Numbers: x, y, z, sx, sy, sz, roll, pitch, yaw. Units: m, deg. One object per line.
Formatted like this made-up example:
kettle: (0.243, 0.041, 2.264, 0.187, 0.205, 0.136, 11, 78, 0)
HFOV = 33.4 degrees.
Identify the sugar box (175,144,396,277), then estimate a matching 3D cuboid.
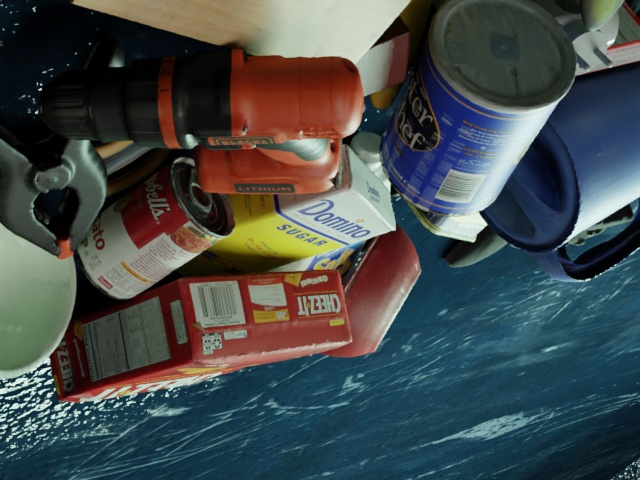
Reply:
sugar box: (-0.038, -0.014, 0.850, 0.176, 0.048, 0.093, -16, 154, 21)

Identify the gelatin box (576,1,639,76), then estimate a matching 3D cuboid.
gelatin box: (0.211, -0.170, 0.859, 0.089, 0.073, 0.030, -17, 151, -24)

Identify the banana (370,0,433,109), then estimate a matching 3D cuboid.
banana: (0.058, -0.163, 0.732, 0.037, 0.069, 0.198, 19, 159, 2)

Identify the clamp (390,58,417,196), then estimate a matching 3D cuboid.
clamp: (0.148, -0.126, 0.916, 0.209, 0.036, 0.164, -25, 153, -16)

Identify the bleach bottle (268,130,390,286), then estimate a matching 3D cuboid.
bleach bottle: (-0.006, 0.001, 0.956, 0.102, 0.068, 0.251, -14, 148, -34)

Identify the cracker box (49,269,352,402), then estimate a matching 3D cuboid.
cracker box: (-0.105, 0.083, 0.900, 0.163, 0.072, 0.214, -2, 167, -43)

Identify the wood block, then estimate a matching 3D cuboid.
wood block: (-0.046, -0.167, 0.585, 0.205, 0.091, 0.090, 6, 137, -50)

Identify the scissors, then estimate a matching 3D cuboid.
scissors: (-0.096, -0.097, 0.741, 0.202, 0.016, 0.096, -37, 153, 13)

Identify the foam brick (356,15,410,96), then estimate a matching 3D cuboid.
foam brick: (0.019, -0.140, 0.712, 0.053, 0.078, 0.051, -23, 155, -13)

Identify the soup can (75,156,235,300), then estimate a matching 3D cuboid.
soup can: (-0.123, -0.007, 0.789, 0.102, 0.068, 0.068, -32, 155, 23)

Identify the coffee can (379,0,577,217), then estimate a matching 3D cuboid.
coffee can: (0.109, -0.095, 0.768, 0.102, 0.103, 0.140, -19, 157, -22)

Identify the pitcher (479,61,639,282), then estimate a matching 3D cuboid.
pitcher: (0.250, -0.081, 0.910, 0.242, 0.145, 0.149, -24, 146, -29)

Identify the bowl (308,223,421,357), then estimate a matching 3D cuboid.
bowl: (0.051, 0.055, 1.025, 0.162, 0.055, 0.162, -59, 175, -10)

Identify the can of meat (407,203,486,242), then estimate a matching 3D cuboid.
can of meat: (0.143, -0.049, 1.025, 0.084, 0.057, 0.101, -45, 150, 24)

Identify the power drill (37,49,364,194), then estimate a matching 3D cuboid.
power drill: (-0.061, -0.069, 0.666, 0.184, 0.057, 0.187, 1, 175, 6)

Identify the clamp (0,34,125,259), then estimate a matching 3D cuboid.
clamp: (-0.170, -0.058, 0.691, 0.120, 0.039, 0.171, -19, 144, -9)
